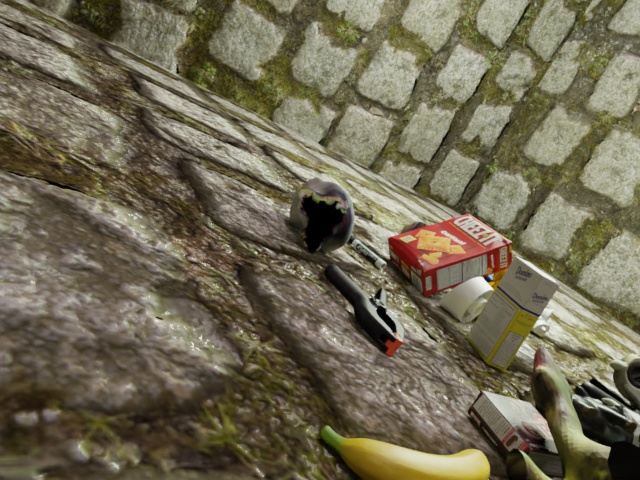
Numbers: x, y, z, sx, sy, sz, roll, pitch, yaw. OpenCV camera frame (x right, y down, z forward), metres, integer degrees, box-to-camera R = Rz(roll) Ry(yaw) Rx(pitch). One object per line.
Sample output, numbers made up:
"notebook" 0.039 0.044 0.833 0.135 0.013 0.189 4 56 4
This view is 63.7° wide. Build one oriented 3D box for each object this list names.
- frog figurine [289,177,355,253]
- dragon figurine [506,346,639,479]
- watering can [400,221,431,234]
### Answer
"frog figurine" 0.003 -0.049 0.980 0.137 0.122 0.160 62 1 -6
"dragon figurine" 0.323 0.285 0.493 0.241 0.121 0.419 22 32 -48
"watering can" 0.298 0.011 1.395 0.223 0.103 0.351 15 8 -41
